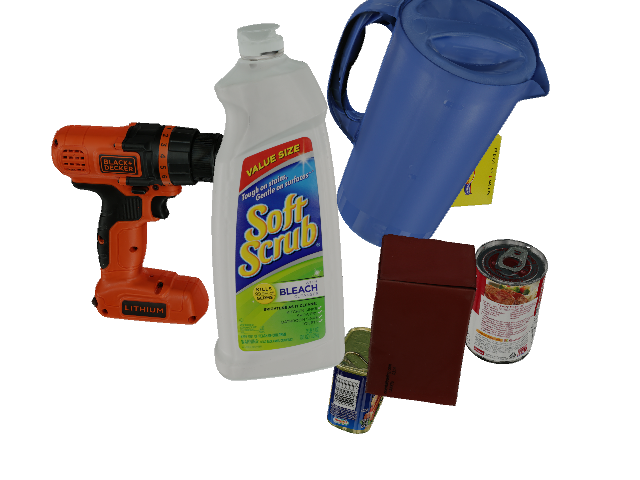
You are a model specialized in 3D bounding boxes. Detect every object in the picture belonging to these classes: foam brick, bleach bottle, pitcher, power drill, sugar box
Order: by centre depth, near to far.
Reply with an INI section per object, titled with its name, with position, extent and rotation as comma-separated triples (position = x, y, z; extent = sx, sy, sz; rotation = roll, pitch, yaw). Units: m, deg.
[foam brick]
position = 0.055, 0.043, 0.588
extent = 0.053, 0.078, 0.051
rotation = 8, 31, 4
[bleach bottle]
position = -0.039, -0.027, 0.767
extent = 0.102, 0.251, 0.068
rotation = -7, 21, -4
[power drill]
position = -0.143, -0.017, 0.966
extent = 0.184, 0.188, 0.057
rotation = 5, 28, 9
[pitcher]
position = 0.089, -0.110, 1.008
extent = 0.144, 0.149, 0.243
rotation = -11, -36, -30
[sugar box]
position = 0.127, -0.086, 1.287
extent = 0.176, 0.093, 0.048
rotation = -7, 26, -22

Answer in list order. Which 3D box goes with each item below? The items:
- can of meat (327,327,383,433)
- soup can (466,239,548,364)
[can of meat]
position = 0.046, 0.161, 1.228
extent = 0.057, 0.084, 0.102
rotation = 14, 24, 13
[soup can]
position = 0.176, 0.059, 1.019
extent = 0.068, 0.102, 0.068
rotation = 1, 37, -1
